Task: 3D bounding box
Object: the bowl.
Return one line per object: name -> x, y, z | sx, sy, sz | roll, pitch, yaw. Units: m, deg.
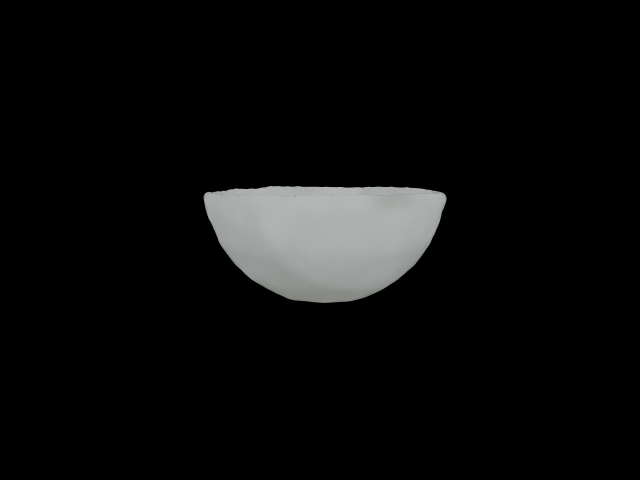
bowl -> 0.004, 0.001, 0.400 | 0.167, 0.075, 0.167 | 0, 7, 0
